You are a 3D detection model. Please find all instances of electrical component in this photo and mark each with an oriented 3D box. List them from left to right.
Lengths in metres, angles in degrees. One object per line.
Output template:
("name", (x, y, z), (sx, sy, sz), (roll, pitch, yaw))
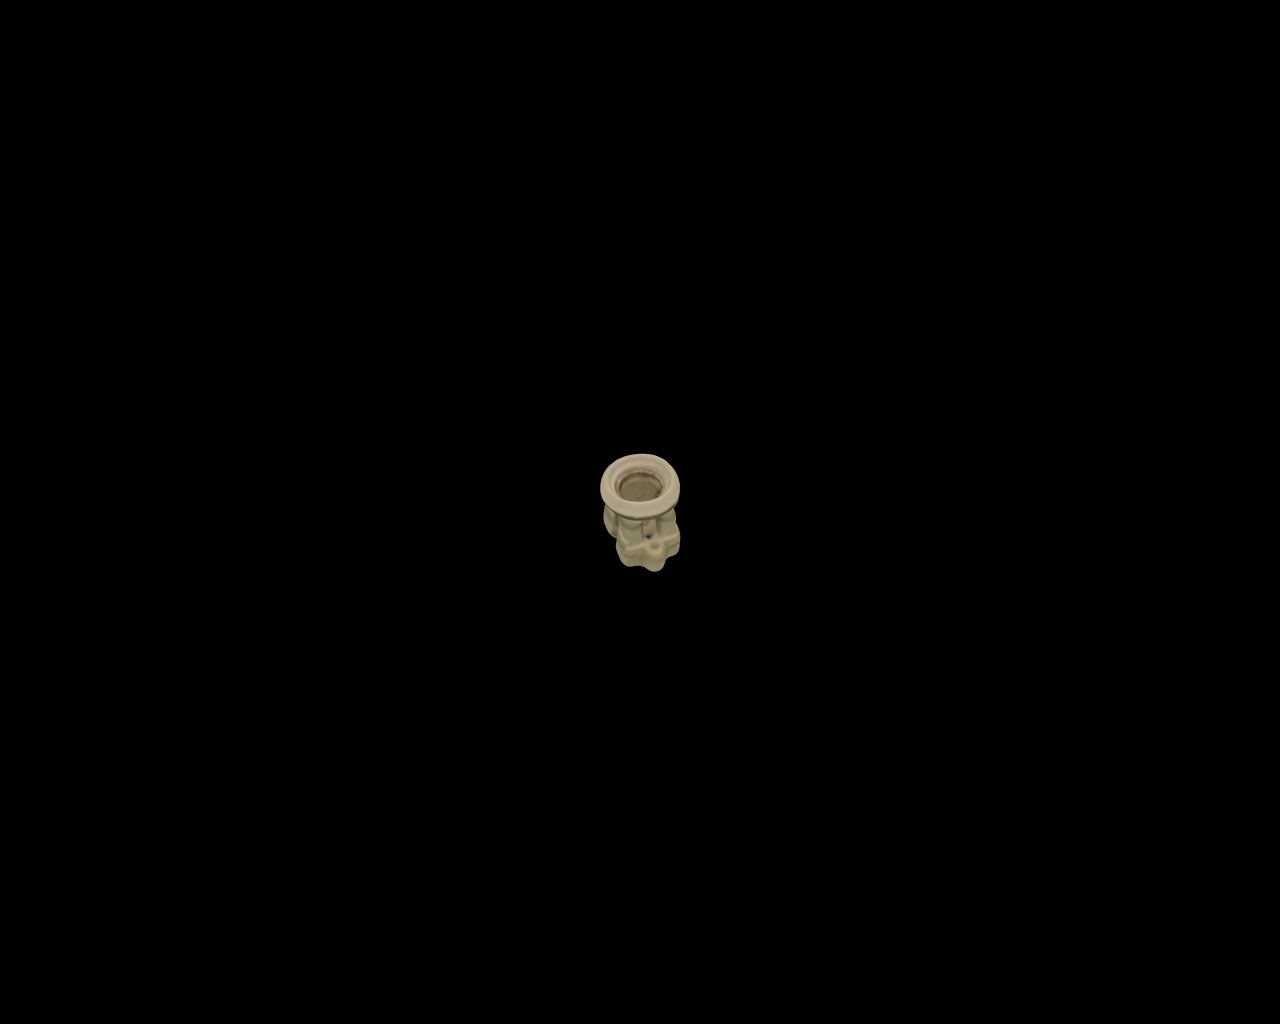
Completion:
("electrical component", (0.001, -0.003, 0.650), (0.048, 0.066, 0.055), (-16, -39, -13))
